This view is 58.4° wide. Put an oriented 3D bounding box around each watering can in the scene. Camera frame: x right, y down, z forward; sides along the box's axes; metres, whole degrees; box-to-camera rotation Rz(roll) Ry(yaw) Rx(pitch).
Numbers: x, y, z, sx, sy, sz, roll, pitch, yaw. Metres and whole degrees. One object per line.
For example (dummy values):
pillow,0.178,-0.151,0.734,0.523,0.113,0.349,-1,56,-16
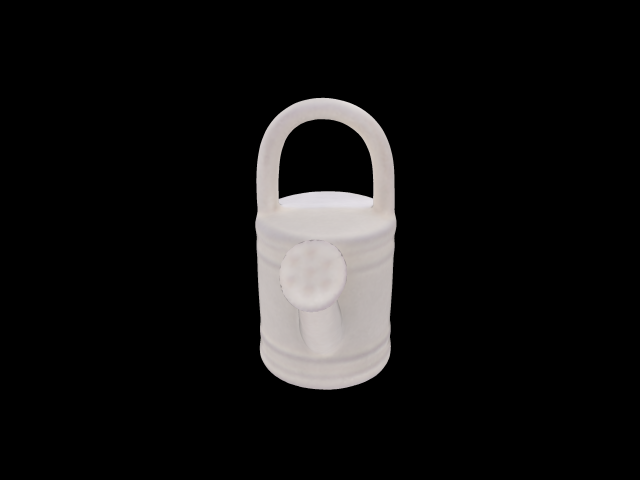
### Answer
watering can,0.006,0.001,0.400,0.101,0.194,0.172,-7,24,-15
